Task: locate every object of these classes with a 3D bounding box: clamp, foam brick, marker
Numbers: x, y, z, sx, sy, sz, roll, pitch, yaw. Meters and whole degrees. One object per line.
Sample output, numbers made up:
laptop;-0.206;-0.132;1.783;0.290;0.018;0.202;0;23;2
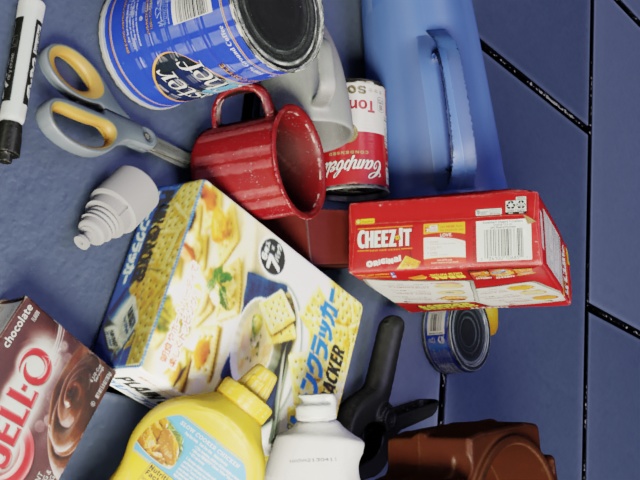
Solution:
clamp;0.051;0.153;0.992;0.171;0.039;0.120;-41;114;-47
foam brick;-0.006;0.001;0.938;0.078;0.053;0.051;0;84;-51
marker;-0.208;-0.110;0.736;0.020;0.020;0.121;23;65;-47

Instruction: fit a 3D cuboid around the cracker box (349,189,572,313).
cracker box;0.134;0.015;0.974;0.213;0.164;0.072;32;56;-67

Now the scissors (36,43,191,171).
scissors;-0.146;-0.095;0.811;0.201;0.016;0.096;0;68;-63

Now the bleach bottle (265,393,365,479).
bleach bottle;0.011;0.240;0.789;0.102;0.068;0.251;-2;83;-8

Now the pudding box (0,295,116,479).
pudding box;-0.196;0.107;0.693;0.090;0.039;0.113;49;49;-34

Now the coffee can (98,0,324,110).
coffee can;-0.083;-0.162;0.804;0.102;0.141;0.103;12;74;-49

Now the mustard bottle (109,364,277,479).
mustard bottle;-0.094;0.164;0.724;0.096;0.058;0.191;37;77;4

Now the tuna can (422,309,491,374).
tuna can;0.145;0.098;1.123;0.086;0.034;0.086;13;74;-50

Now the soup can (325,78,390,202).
soup can;0.029;-0.091;0.987;0.068;0.069;0.102;9;77;-50

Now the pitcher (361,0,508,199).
pitcher;0.108;-0.144;1.040;0.144;0.149;0.243;4;77;-51

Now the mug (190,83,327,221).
mug;-0.054;-0.068;0.857;0.093;0.082;0.117;-44;122;-60

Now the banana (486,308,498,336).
banana;0.174;0.004;1.174;0.069;0.037;0.198;13;73;-48
